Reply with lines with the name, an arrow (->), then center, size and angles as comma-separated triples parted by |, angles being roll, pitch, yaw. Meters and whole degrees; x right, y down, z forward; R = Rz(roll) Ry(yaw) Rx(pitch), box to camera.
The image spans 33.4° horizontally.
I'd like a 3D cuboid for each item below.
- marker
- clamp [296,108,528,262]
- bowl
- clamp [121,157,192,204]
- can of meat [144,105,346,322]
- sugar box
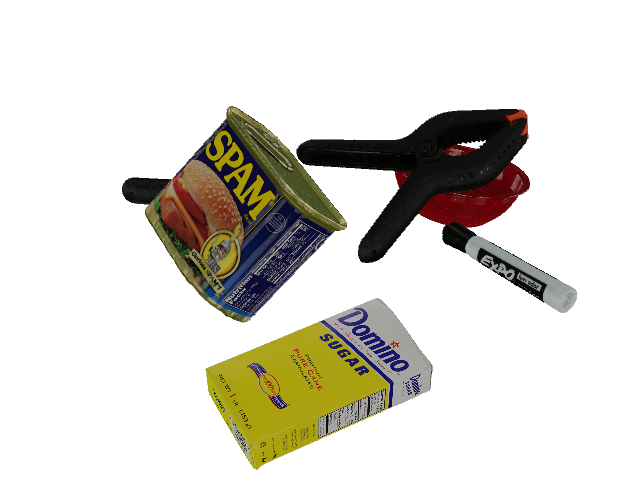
marker -> 0.131, 0.016, 0.764 | 0.020, 0.020, 0.121 | 0, 24, -41
clamp -> 0.096, -0.062, 0.963 | 0.210, 0.164, 0.036 | -17, -44, -3
bowl -> 0.152, -0.059, 1.211 | 0.162, 0.055, 0.162 | 8, 25, -4
clamp -> -0.103, -0.044, 1.029 | 0.172, 0.039, 0.120 | 15, 28, 35
can of meat -> -0.047, -0.015, 0.630 | 0.057, 0.084, 0.102 | 28, 19, -50
sugar box -> -0.001, 0.120, 0.929 | 0.176, 0.048, 0.093 | -23, 50, -17
